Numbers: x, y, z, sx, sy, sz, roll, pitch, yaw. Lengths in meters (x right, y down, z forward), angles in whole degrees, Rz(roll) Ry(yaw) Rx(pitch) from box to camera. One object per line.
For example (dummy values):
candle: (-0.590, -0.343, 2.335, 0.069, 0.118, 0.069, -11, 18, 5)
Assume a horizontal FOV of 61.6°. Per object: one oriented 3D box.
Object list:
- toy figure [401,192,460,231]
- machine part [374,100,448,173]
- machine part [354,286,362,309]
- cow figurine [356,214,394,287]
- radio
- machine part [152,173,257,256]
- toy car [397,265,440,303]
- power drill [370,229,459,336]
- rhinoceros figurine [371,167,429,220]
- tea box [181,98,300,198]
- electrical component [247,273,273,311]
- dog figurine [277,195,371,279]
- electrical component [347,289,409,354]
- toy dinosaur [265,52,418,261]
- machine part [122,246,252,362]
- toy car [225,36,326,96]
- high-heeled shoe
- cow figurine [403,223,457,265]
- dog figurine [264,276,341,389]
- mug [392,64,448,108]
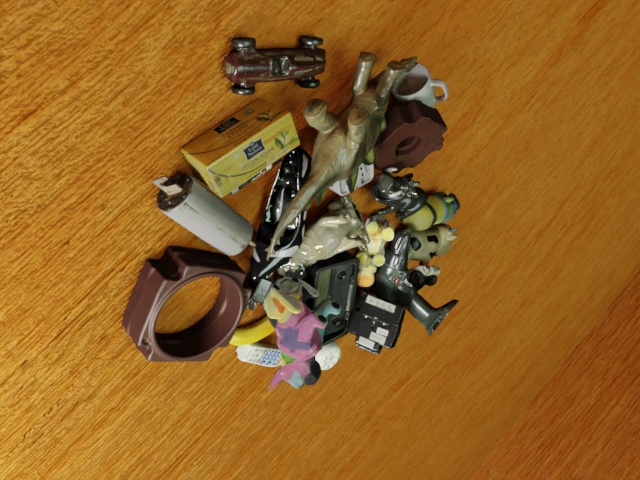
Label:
toy figure: (0.278, -0.074, 1.327, 0.180, 0.089, 0.082, -10, 114, -36)
machine part: (0.176, -0.208, 1.117, 0.179, 0.056, 0.179, -17, 153, -9)
machine part: (0.082, 0.168, 1.343, 0.084, 0.039, 0.138, -29, 134, -19)
cow figurine: (0.117, 0.021, 1.253, 0.068, 0.098, 0.167, 15, 113, -5)
radio: (0.014, 0.132, 1.228, 0.131, 0.073, 0.229, -16, 127, -34)
machine part: (-0.194, -0.040, 0.923, 0.079, 0.079, 0.243, -53, 139, -2)
toy car: (0.220, 0.121, 1.375, 0.073, 0.056, 0.201, 6, 140, -46)
power drill: (0.221, 0.115, 1.274, 0.086, 0.207, 0.231, -36, 157, -56)
rhinoceros figurine: (0.176, -0.100, 1.187, 0.190, 0.112, 0.073, 17, 64, -53)
tea box: (-0.130, -0.156, 0.891, 0.169, 0.098, 0.068, -40, 137, -19)
electrical component: (-0.128, 0.087, 1.072, 0.045, 0.078, 0.102, 23, 105, -25)
dog figurine: (-0.004, -0.006, 1.129, 0.191, 0.172, 0.121, -24, 99, 16)
electrical component: (0.131, 0.195, 1.254, 0.058, 0.115, 0.134, 15, 96, -67)
toy dinosaur: (0.041, -0.168, 0.947, 0.471, 0.105, 0.198, -49, 156, -22)
machine part: (-0.237, 0.121, 0.982, 0.201, 0.087, 0.201, 13, 108, -47)
toy car: (-0.065, -0.292, 0.898, 0.202, 0.053, 0.089, -15, 122, -34)
high-heeled shoe: (-0.075, -0.049, 1.000, 0.145, 0.086, 0.248, 71, 41, -65)
cow figurine: (0.271, 0.003, 1.380, 0.195, 0.086, 0.127, 6, 118, -44)
dog figurine: (-0.064, 0.206, 1.126, 0.219, 0.192, 0.108, -61, 172, 24)
mug: (0.211, -0.302, 1.111, 0.107, 0.110, 0.081, 41, 53, -58)
